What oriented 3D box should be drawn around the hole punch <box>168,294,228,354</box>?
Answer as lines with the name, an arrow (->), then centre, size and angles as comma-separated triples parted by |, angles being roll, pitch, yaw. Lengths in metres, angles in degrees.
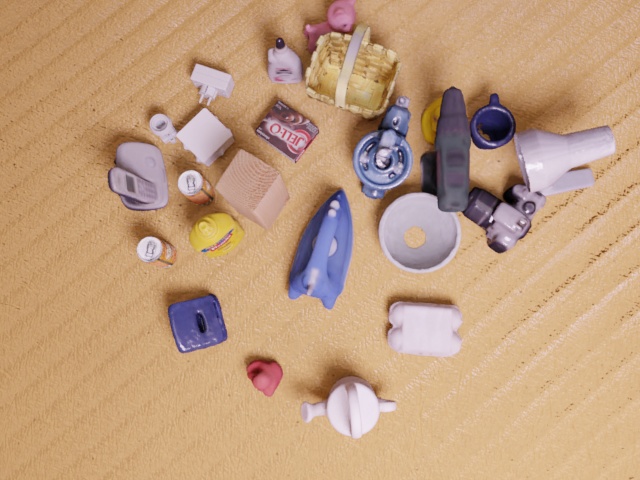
hole punch -> -0.247, 0.169, 1.168 | 0.101, 0.091, 0.108 | -17, 82, 0

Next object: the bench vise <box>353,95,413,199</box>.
bench vise -> 0.127, -0.200, 1.143 | 0.121, 0.220, 0.207 | 1, 82, 2

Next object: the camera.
camera -> 0.369, -0.064, 1.176 | 0.136, 0.101, 0.143 | 35, 84, 6

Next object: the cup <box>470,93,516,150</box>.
cup -> 0.354, -0.240, 1.205 | 0.091, 0.095, 0.118 | 4, 82, 3

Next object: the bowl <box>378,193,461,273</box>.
bowl -> 0.203, -0.011, 1.187 | 0.167, 0.075, 0.167 | 0, 82, 2

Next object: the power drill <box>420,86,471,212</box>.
power drill -> 0.251, -0.161, 1.140 | 0.075, 0.208, 0.230 | -2, 82, 2

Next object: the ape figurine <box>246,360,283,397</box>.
ape figurine -> -0.113, 0.278, 1.148 | 0.076, 0.092, 0.078 | -17, 82, 0

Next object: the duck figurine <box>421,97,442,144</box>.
duck figurine -> 0.258, -0.263, 1.216 | 0.077, 0.086, 0.105 | 19, 83, 5

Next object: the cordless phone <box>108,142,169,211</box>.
cordless phone -> -0.382, -0.140, 1.169 | 0.094, 0.185, 0.147 | -13, 82, 0

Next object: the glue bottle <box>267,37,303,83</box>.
glue bottle -> -0.078, -0.379, 1.199 | 0.078, 0.173, 0.037 | -3, 82, 2

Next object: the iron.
iron -> 0.011, 0.004, 1.158 | 0.118, 0.141, 0.258 | 14, 83, 4

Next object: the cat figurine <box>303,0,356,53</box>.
cat figurine -> 0.026, -0.471, 1.237 | 0.128, 0.118, 0.067 | -20, 81, -1

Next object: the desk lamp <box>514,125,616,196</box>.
desk lamp -> 0.469, -0.160, 1.130 | 0.203, 0.213, 0.118 | -13, 81, 0

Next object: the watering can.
watering can -> 0.055, 0.322, 1.084 | 0.173, 0.194, 0.101 | -25, 82, -2

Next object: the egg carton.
egg carton -> 0.212, 0.181, 1.162 | 0.150, 0.069, 0.107 | 3, 82, 2
